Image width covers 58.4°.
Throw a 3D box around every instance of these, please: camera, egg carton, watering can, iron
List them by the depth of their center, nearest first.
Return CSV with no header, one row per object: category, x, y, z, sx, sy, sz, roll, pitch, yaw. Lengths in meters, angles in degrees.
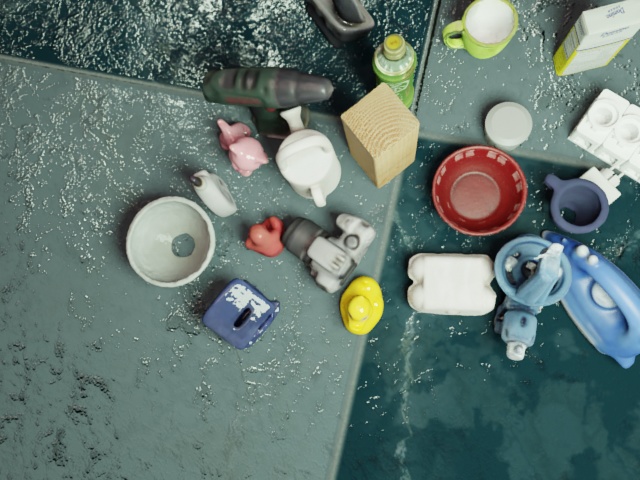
iron,0.459,0.079,0.926,0.118,0.141,0.258,-37,80,1
watering can,-0.027,-0.145,0.990,0.101,0.194,0.173,-40,79,1
egg carton,0.227,0.077,0.992,0.150,0.069,0.107,0,82,7
camera,0.009,0.004,1.014,0.136,0.101,0.143,35,88,10

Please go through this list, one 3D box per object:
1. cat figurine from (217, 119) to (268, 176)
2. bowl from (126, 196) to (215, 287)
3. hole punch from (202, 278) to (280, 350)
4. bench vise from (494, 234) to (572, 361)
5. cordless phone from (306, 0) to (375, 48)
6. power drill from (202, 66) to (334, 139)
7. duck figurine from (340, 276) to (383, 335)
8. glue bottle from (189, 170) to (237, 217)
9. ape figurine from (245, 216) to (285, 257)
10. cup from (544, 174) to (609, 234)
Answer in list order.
cat figurine,-0.145,-0.170,1.047,0.067,0.118,0.127,-38,80,1
bowl,-0.265,0.007,1.061,0.167,0.075,0.167,-1,82,7
hole punch,-0.138,0.131,1.020,0.101,0.091,0.109,39,89,10
bench vise,0.343,0.084,0.901,0.121,0.220,0.207,-6,82,7
cordless phone,0.026,-0.445,1.028,0.094,0.185,0.147,-40,79,1
power drill,-0.079,-0.243,1.002,0.229,0.208,0.076,7,83,8
duck figurine,0.071,0.114,0.999,0.077,0.086,0.105,12,84,9
glue bottle,-0.197,-0.090,1.015,0.037,0.173,0.078,-27,80,3
ape figurine,-0.102,-0.007,1.033,0.078,0.092,0.076,-23,80,4
cup,0.418,-0.060,0.974,0.092,0.095,0.117,-43,80,0
